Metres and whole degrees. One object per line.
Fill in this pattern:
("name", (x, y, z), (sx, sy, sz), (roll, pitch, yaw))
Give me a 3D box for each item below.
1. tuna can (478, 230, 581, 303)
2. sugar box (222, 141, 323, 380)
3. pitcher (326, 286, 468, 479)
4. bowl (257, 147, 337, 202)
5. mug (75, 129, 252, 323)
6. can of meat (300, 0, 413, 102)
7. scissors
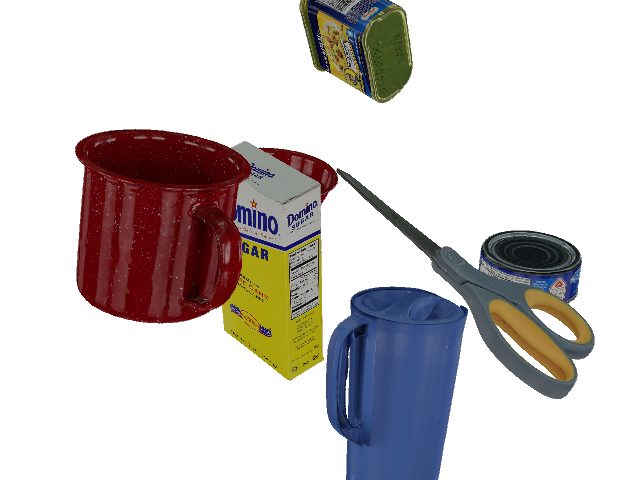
("tuna can", (0.177, 0.023, 0.905), (0.086, 0.034, 0.086), (2, 25, -1))
("sugar box", (-0.042, 0.018, 0.859), (0.048, 0.176, 0.093), (-30, 44, -31))
("pitcher", (0.083, 0.183, 1.233), (0.149, 0.243, 0.145), (6, 15, 6))
("bowl", (-0.061, -0.058, 1.293), (0.162, 0.055, 0.162), (4, 26, -2))
("mug", (-0.081, -0.003, 0.572), (0.093, 0.081, 0.117), (-11, 30, -43))
("can of meat", (0.035, -0.185, 0.977), (0.057, 0.102, 0.084), (-40, 54, -19))
("scissors", (0.099, 0.018, 0.679), (0.096, 0.016, 0.202), (-8, 49, -43))
